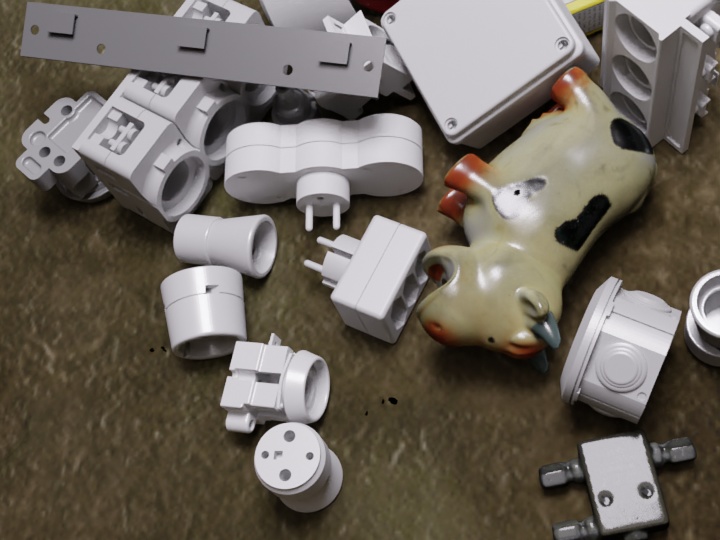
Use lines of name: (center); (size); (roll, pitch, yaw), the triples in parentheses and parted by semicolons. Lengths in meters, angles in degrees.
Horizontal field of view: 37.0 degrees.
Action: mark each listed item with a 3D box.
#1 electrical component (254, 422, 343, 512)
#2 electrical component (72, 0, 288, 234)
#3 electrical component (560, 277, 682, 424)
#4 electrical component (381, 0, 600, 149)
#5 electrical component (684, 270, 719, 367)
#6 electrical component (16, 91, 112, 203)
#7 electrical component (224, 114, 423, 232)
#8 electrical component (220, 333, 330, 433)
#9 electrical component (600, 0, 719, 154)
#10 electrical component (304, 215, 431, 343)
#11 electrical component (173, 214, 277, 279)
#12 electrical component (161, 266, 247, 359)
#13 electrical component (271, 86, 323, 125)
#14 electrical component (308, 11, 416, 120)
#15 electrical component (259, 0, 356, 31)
electrical component: (-0.038, 0.121, 0.663); (0.045, 0.055, 0.045); (-5, 64, 10)
electrical component: (-0.120, -0.111, 0.768); (0.062, 0.089, 0.150); (28, 75, 22)
electrical component: (0.155, 0.048, 0.641); (0.051, 0.080, 0.080); (22, 72, 15)
electrical component: (0.087, -0.156, 0.732); (0.109, 0.056, 0.108); (-34, 74, 23)
electrical component: (0.220, 0.030, 0.647); (0.045, 0.055, 0.045); (-5, 65, 10)
electrical component: (-0.207, -0.085, 0.794); (0.058, 0.057, 0.078); (38, 79, 25)
electrical component: (-0.025, -0.061, 0.742); (0.138, 0.052, 0.073); (-3, 67, 7)
electrical component: (-0.053, 0.075, 0.694); (0.055, 0.048, 0.066); (3, 66, 22)
electrical component: (0.196, -0.140, 0.693); (0.063, 0.121, 0.078); (-38, 64, -9)
electrical component: (0.000, 0.000, 0.715); (0.077, 0.047, 0.065); (22, 72, 21)
electrical component: (-0.096, -0.019, 0.749); (0.065, 0.044, 0.044); (7, 67, 21)
electrical component: (-0.103, 0.030, 0.721); (0.055, 0.055, 0.047); (-13, 67, 6)
electrical component: (-0.047, -0.114, 0.769); (0.035, 0.061, 0.035); (-5, 65, 10)
electrical component: (-0.002, -0.142, 0.766); (0.064, 0.081, 0.042); (-37, 58, 27)
electrical component: (-0.041, -0.206, 0.791); (0.064, 0.099, 0.099); (-21, 63, 9)
